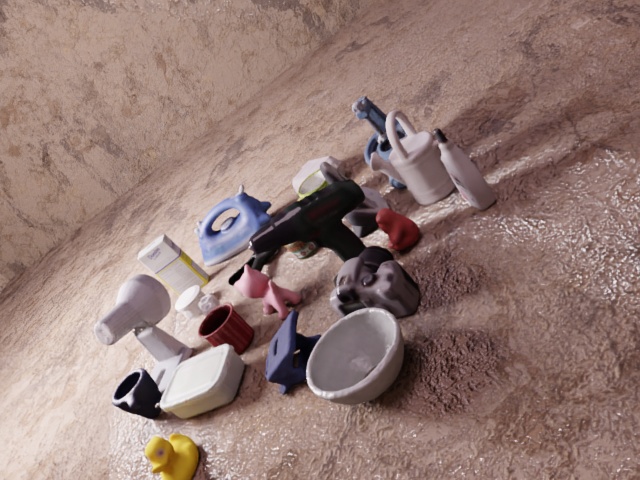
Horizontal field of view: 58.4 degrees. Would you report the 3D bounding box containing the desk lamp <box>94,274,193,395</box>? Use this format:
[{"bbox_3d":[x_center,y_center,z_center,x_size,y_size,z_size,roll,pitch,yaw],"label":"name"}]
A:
[{"bbox_3d":[-0.389,0.209,1.279,0.117,0.214,0.203,-25,30,28],"label":"desk lamp"}]

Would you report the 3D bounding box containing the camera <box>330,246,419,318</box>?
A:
[{"bbox_3d":[0.094,0.065,0.997,0.142,0.101,0.137,-19,33,37],"label":"camera"}]

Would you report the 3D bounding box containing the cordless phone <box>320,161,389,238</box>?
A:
[{"bbox_3d":[0.062,-0.111,1.221,0.094,0.185,0.147,-36,26,7],"label":"cordless phone"}]

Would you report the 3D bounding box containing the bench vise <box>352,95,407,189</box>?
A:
[{"bbox_3d":[0.138,-0.242,1.288,0.121,0.220,0.207,-33,27,15],"label":"bench vise"}]

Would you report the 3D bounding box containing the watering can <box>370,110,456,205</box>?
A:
[{"bbox_3d":[0.181,-0.169,1.145,0.172,0.194,0.101,-30,28,20],"label":"watering can"}]

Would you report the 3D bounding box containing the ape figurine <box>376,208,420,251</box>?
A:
[{"bbox_3d":[0.140,-0.024,1.087,0.076,0.092,0.078,-26,29,27],"label":"ape figurine"}]

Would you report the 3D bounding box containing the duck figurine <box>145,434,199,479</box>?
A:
[{"bbox_3d":[-0.265,0.375,0.998,0.077,0.086,0.104,-34,27,13],"label":"duck figurine"}]

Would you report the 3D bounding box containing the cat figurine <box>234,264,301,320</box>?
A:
[{"bbox_3d":[-0.119,0.101,1.202,0.127,0.118,0.067,2,48,54],"label":"cat figurine"}]

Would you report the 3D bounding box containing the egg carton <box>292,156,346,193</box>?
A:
[{"bbox_3d":[-0.005,-0.167,1.533,0.149,0.069,0.107,-5,43,50],"label":"egg carton"}]

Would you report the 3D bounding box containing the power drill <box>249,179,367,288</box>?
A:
[{"bbox_3d":[0.010,0.004,1.081,0.230,0.209,0.075,-41,26,-3],"label":"power drill"}]

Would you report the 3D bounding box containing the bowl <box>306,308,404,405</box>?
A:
[{"bbox_3d":[0.065,0.188,0.869,0.167,0.075,0.167,-31,27,18],"label":"bowl"}]

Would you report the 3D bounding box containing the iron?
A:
[{"bbox_3d":[-0.260,-0.039,1.584,0.258,0.142,0.118,-34,27,13],"label":"iron"}]

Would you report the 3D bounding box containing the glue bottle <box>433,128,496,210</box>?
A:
[{"bbox_3d":[0.247,-0.131,1.021,0.037,0.173,0.078,-41,26,-1],"label":"glue bottle"}]

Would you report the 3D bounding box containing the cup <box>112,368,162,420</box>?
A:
[{"bbox_3d":[-0.364,0.333,1.185,0.092,0.095,0.117,-43,26,-7],"label":"cup"}]

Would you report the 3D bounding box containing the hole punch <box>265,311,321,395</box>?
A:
[{"bbox_3d":[-0.057,0.195,1.000,0.101,0.091,0.108,-31,27,18],"label":"hole punch"}]
